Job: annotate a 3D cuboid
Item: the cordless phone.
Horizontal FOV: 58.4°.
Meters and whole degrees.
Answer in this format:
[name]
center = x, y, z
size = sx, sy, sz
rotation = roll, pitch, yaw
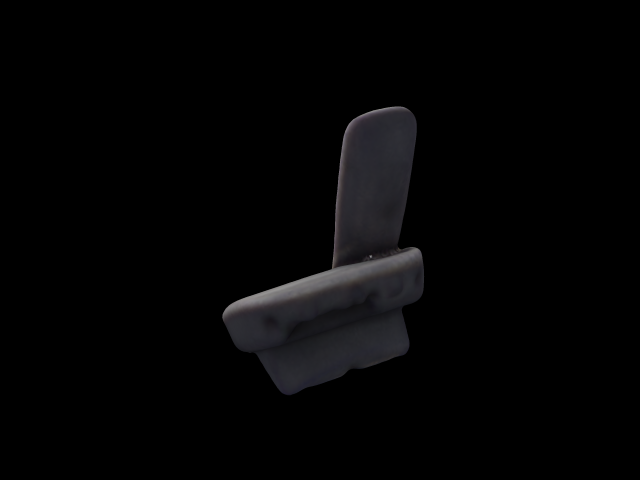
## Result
[cordless phone]
center = 0.004, 0.001, 0.400
size = 0.148, 0.185, 0.093
rotation = -18, 35, -26
